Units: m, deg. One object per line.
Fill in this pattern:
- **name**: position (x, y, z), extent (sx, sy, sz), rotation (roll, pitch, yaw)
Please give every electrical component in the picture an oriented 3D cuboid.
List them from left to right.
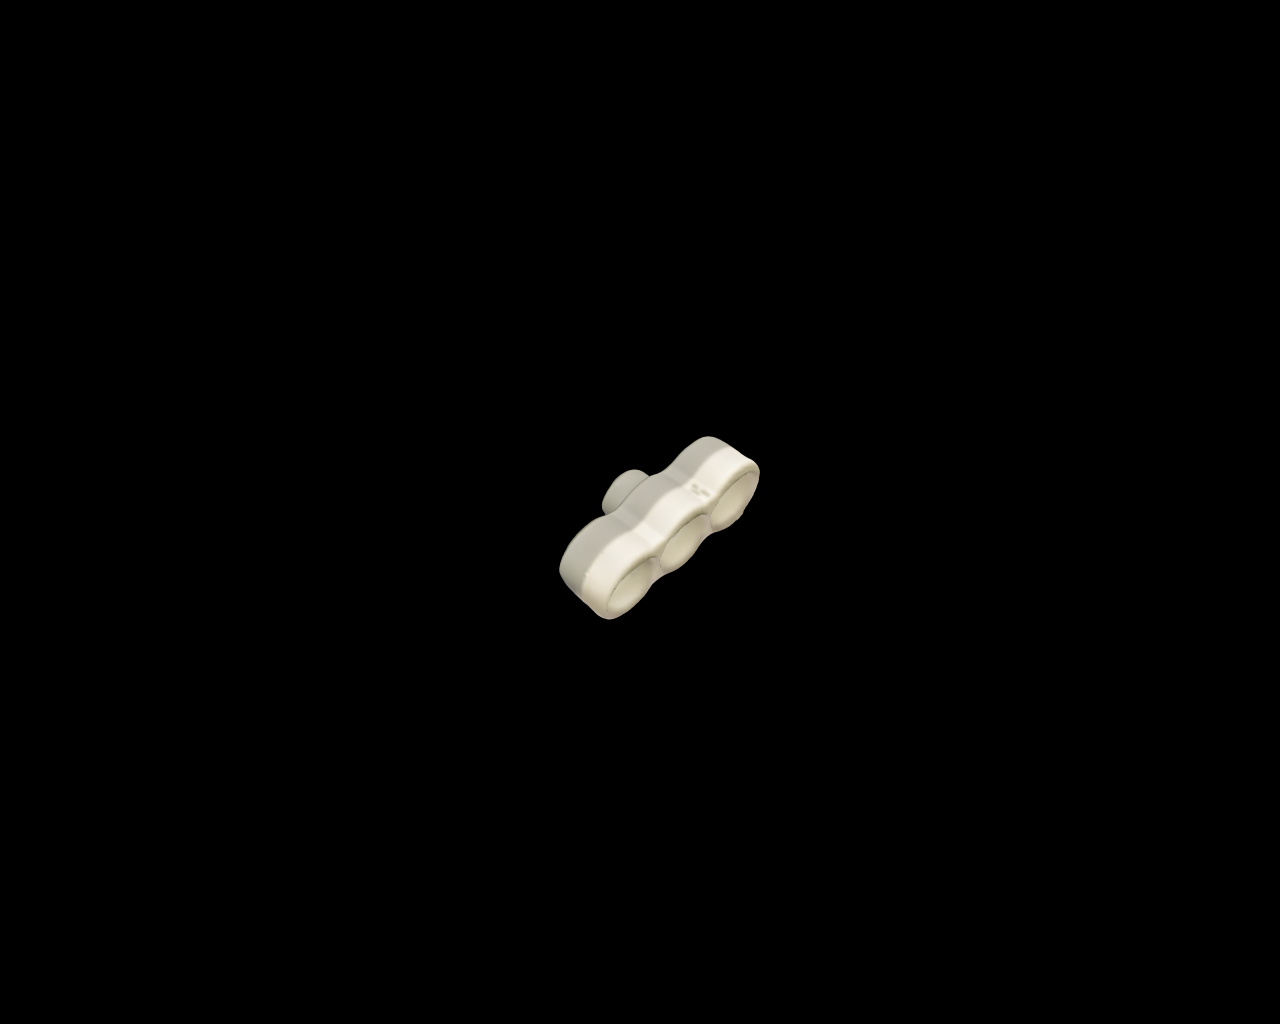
- **electrical component**: position (0.001, -0.003, 0.650), extent (0.074, 0.052, 0.138), rotation (39, 63, 25)
